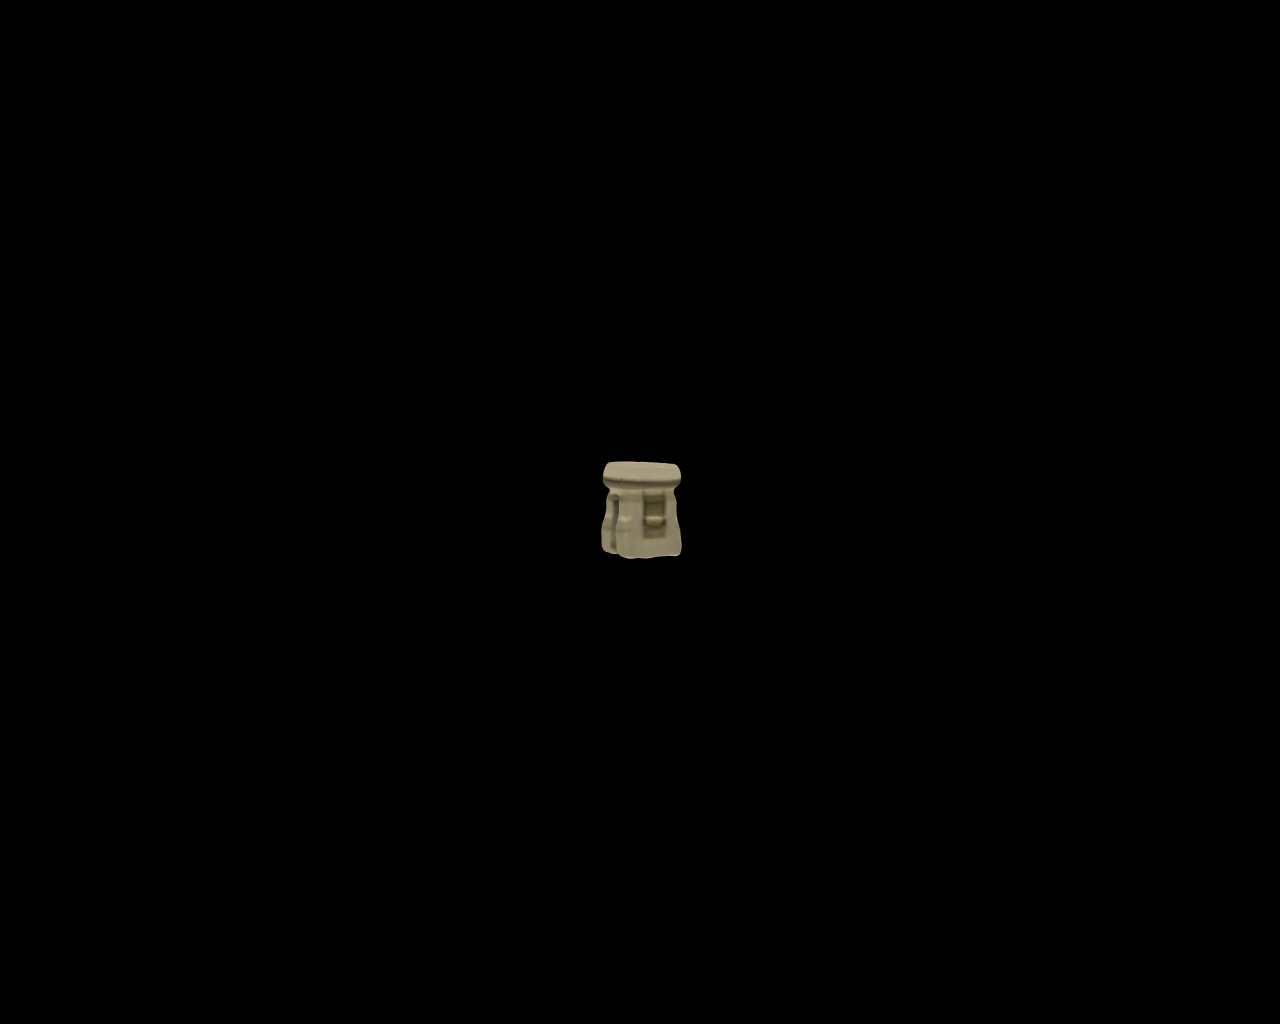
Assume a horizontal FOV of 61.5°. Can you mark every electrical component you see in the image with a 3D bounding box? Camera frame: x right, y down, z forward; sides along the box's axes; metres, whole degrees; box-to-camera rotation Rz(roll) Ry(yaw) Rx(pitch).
[{"bbox_3d":[0.001,-0.003,0.650,0.048,0.055,0.066,-2,5,-24],"label":"electrical component"}]
